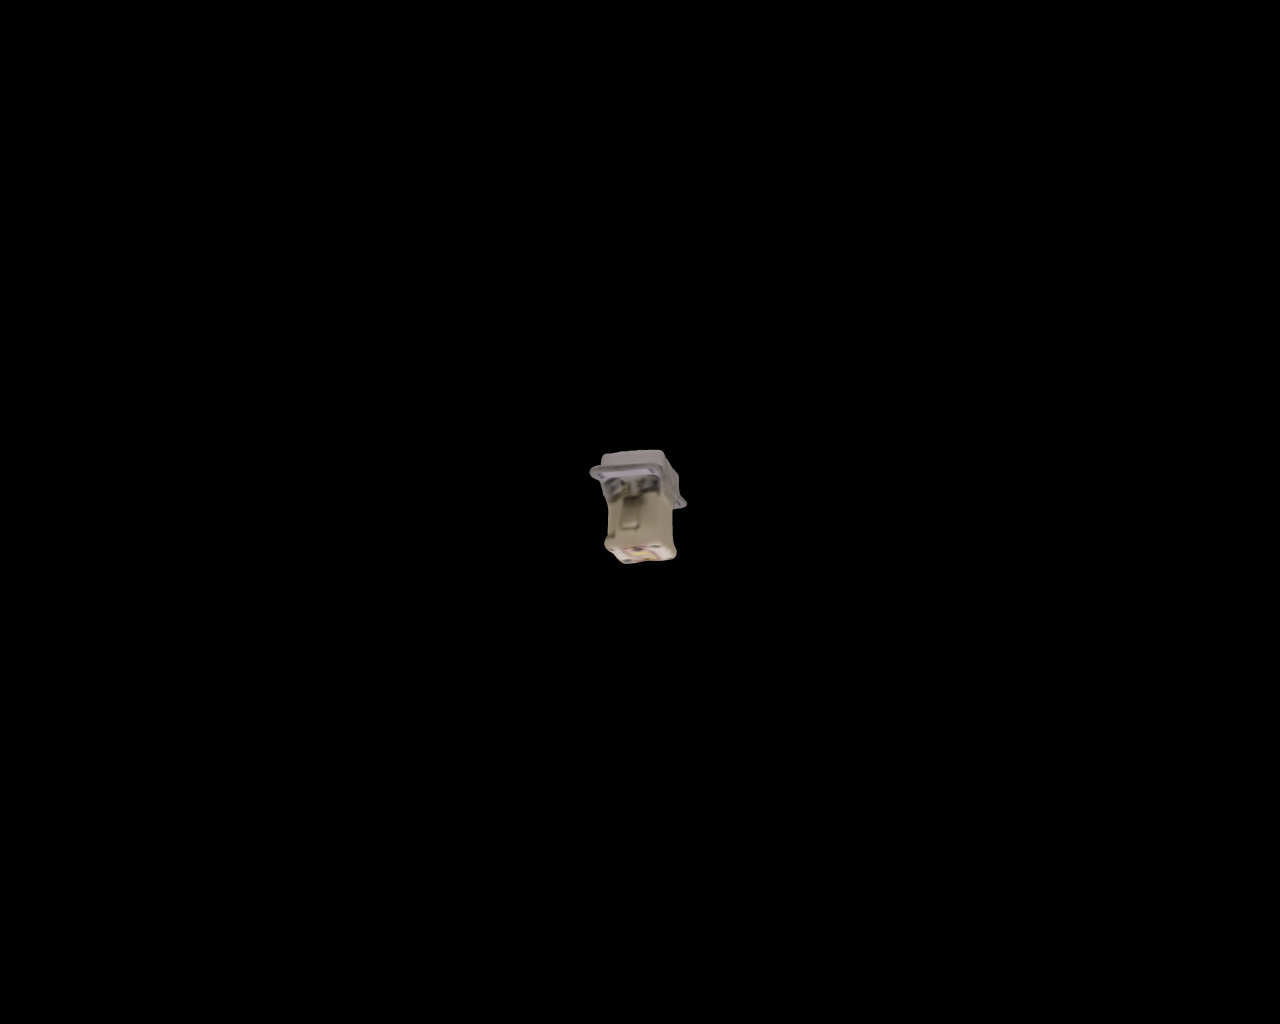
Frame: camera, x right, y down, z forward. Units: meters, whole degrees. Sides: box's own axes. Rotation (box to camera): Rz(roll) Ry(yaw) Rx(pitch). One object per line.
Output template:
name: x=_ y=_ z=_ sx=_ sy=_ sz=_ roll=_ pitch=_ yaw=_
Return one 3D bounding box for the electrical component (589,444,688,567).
electrical component: x=0.001 y=-0.003 z=0.650 sx=0.042 sy=0.064 sz=0.081 roll=-5 pitch=-19 yaw=15
